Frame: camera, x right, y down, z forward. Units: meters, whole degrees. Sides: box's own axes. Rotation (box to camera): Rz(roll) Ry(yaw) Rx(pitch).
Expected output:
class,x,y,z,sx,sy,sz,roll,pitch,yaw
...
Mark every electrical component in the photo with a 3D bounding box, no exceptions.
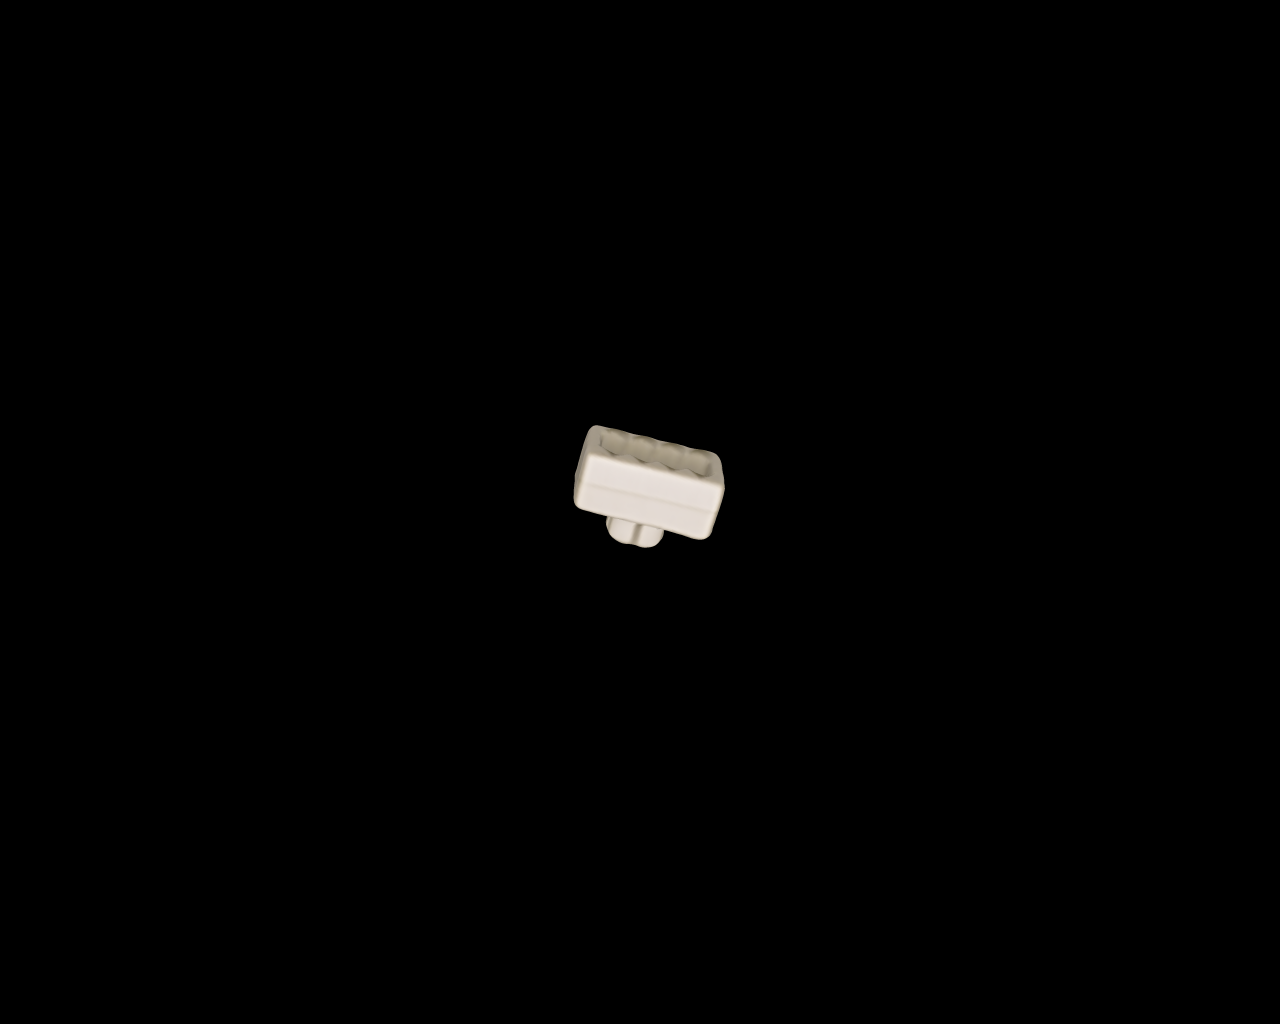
class,x,y,z,sx,sy,sz,roll,pitch,yaw
electrical component,0.001,-0.003,0.650,0.083,0.075,0.047,14,26,-7
